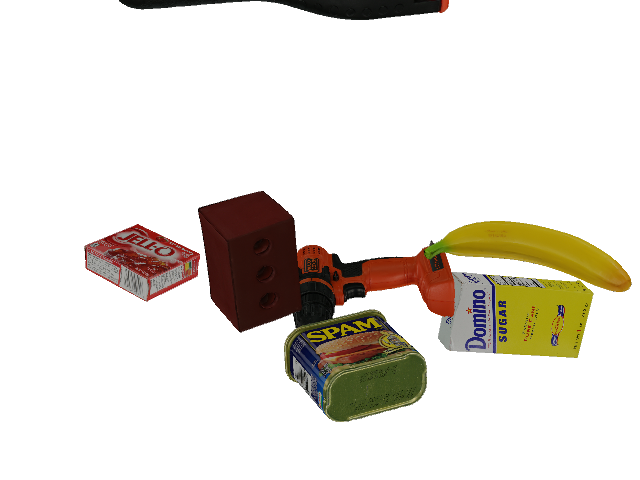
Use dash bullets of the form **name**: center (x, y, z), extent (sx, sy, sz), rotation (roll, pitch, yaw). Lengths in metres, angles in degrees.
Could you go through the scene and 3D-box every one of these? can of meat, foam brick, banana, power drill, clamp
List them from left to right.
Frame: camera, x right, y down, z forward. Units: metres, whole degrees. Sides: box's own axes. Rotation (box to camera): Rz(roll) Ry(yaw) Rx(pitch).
- **foam brick**: center (-0.049, 0.014, 0.753), extent (0.052, 0.078, 0.051), rotation (-19, 33, -22)
- **clamp**: center (-0.020, -0.140, 0.554), extent (0.171, 0.039, 0.120), rotation (12, 42, 15)
- **can of meat**: center (0.031, 0.109, 0.928), extent (0.102, 0.057, 0.084), rotation (-12, 26, -21)
- **power drill**: center (0.058, 0.057, 1.235), extent (0.187, 0.057, 0.184), rotation (-2, 28, 0)
- **banana**: center (0.204, 0.013, 1.037), extent (0.198, 0.037, 0.069), rotation (8, 47, 22)

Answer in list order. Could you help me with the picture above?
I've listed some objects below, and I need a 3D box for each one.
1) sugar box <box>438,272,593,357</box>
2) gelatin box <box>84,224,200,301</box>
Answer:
- **sugar box**: center (0.241, 0.093, 1.319), extent (0.176, 0.093, 0.048), rotation (3, 18, -16)
- **gelatin box**: center (-0.176, 0.019, 1.050), extent (0.089, 0.030, 0.073), rotation (25, 32, 30)
